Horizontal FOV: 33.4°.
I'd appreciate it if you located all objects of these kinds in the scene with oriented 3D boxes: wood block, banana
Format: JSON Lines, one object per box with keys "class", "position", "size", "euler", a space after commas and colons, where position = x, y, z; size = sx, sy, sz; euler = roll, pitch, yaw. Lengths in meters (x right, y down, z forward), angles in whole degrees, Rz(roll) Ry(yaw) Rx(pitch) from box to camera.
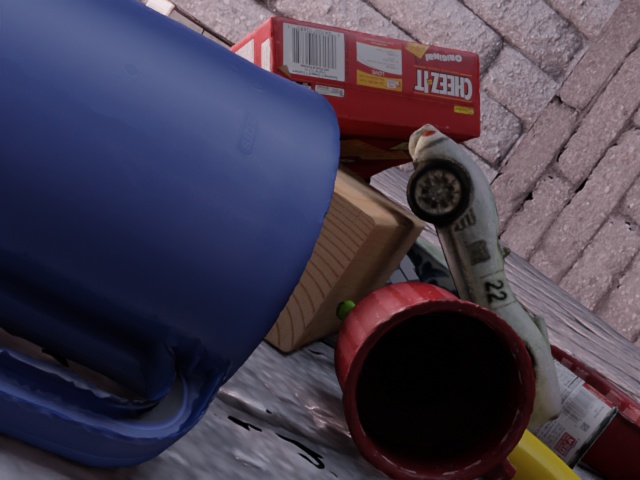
{"class": "wood block", "position": [-0.005, 0.001, 0.684], "size": [0.090, 0.091, 0.206], "euler": [36, 8, 11]}
{"class": "banana", "position": [0.086, 0.108, 0.619], "size": [0.198, 0.037, 0.069], "euler": [39, 8, 16]}

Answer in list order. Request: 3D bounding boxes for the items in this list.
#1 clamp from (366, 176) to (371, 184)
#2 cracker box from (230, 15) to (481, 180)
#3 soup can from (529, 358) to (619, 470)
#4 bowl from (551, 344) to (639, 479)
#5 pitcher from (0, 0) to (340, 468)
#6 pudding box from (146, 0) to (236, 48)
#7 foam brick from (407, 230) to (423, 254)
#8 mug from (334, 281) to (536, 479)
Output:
{"class": "clamp", "position": [-0.064, -0.067, 0.954], "size": [0.210, 0.036, 0.164], "euler": [24, 25, 3]}
{"class": "cracker box", "position": [-0.006, -0.093, 0.807], "size": [0.164, 0.072, 0.214], "euler": [5, -10, -26]}
{"class": "soup can", "position": [0.146, 0.111, 0.740], "size": [0.102, 0.068, 0.068], "euler": [38, 9, 18]}
{"class": "bowl", "position": [0.234, 0.154, 0.894], "size": [0.162, 0.055, 0.162], "euler": [34, 8, -6]}
{"class": "pitcher", "position": [-0.123, -0.037, 0.349], "size": [0.242, 0.145, 0.149], "euler": [27, -1, -26]}
{"class": "pudding box", "position": [-0.126, -0.132, 0.887], "size": [0.089, 0.113, 0.039], "euler": [27, 8, -45]}
{"class": "foam brick", "position": [0.041, 0.003, 0.907], "size": [0.051, 0.078, 0.053], "euler": [31, 9, -16]}
{"class": "mug", "position": [0.059, 0.076, 0.543], "size": [0.117, 0.093, 0.081], "euler": [49, 1, -11]}
